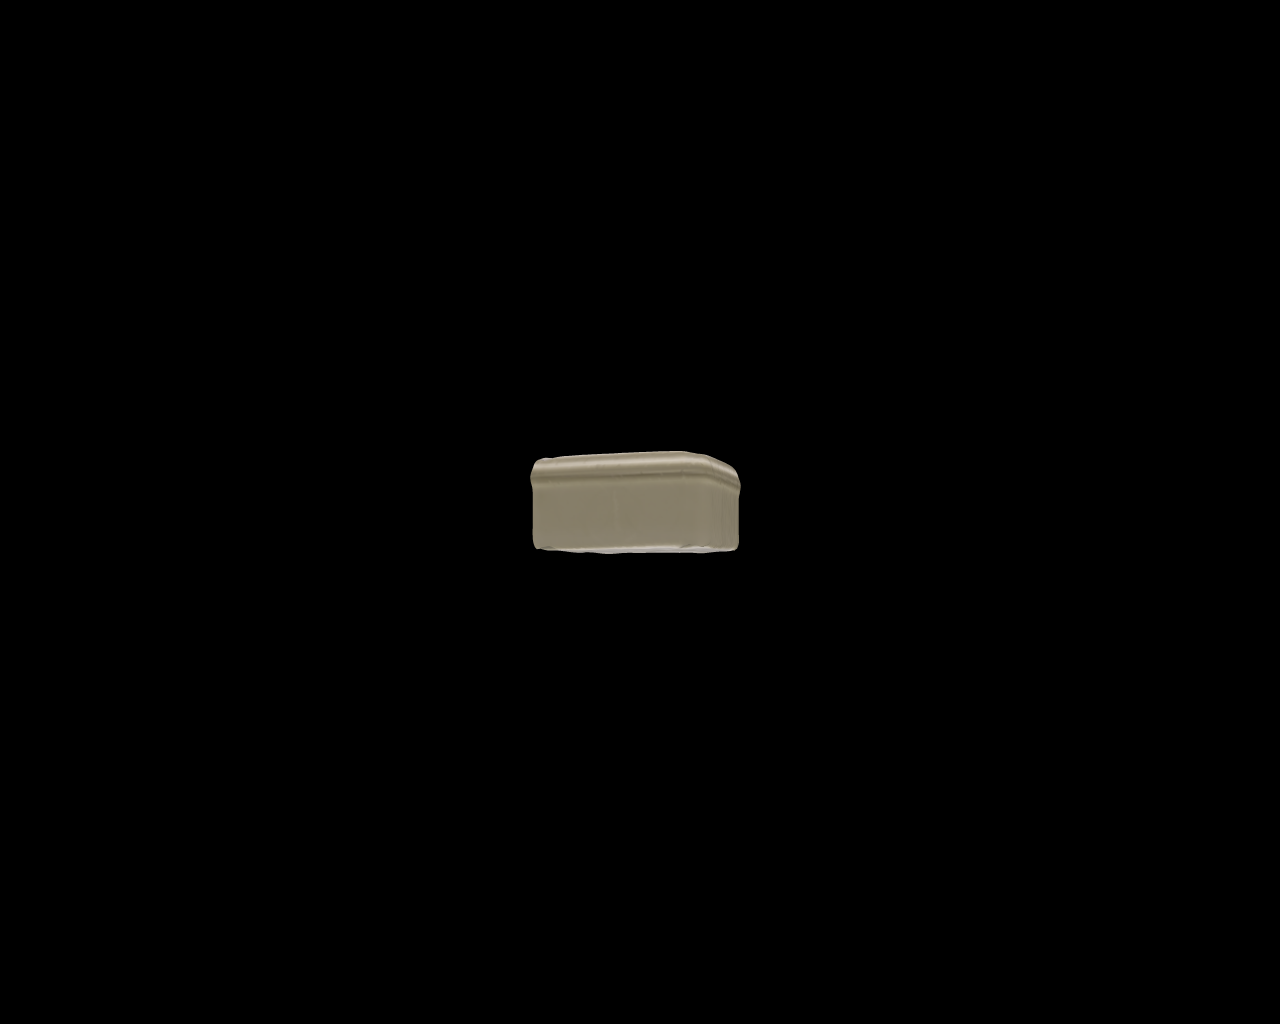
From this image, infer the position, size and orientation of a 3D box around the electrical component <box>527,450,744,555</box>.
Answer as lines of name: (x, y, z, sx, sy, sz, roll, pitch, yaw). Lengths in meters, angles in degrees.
electrical component: (0.001, -0.003, 0.650, 0.109, 0.056, 0.109, -1, -3, 15)
